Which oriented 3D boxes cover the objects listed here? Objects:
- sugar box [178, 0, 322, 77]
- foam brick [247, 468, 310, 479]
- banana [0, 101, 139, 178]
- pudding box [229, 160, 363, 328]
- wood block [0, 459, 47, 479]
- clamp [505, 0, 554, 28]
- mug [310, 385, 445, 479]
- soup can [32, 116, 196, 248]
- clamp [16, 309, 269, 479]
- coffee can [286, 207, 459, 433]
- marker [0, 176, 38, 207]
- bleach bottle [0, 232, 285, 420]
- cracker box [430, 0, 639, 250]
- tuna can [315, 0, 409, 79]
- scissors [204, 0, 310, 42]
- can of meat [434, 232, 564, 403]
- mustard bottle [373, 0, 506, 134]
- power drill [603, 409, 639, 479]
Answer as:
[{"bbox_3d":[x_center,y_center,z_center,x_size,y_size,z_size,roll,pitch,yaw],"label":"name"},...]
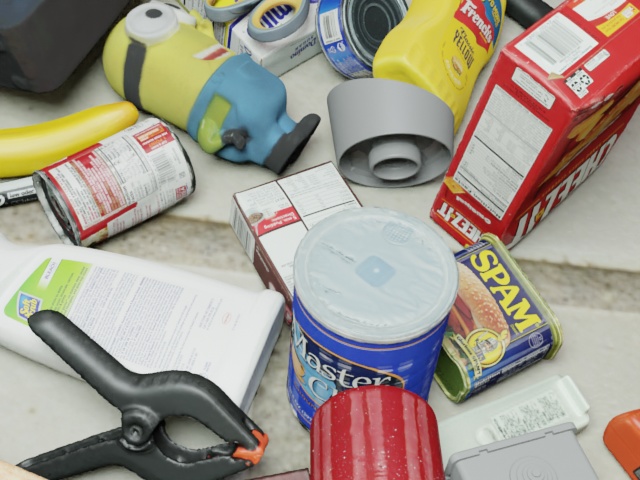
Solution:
[{"bbox_3d":[-0.071,-0.221,0.923,0.093,0.048,0.176,-35,68,-24],"label":"sugar box"},{"bbox_3d":[-0.040,0.184,0.684,0.078,0.053,0.051,-8,61,-11],"label":"foam brick"},{"bbox_3d":[-0.238,-0.077,0.806,0.197,0.070,0.037,1,46,-18],"label":"banana"},{"bbox_3d":[-0.005,0.001,0.799,0.090,0.039,0.113,-19,59,-20],"label":"pudding box"},{"bbox_3d":[-0.183,0.193,0.639,0.206,0.091,0.090,22,60,5],"label":"wood block"},{"bbox_3d":[0.232,-0.187,0.945,0.164,0.036,0.210,-10,59,-11],"label":"clamp"},{"bbox_3d":[0.041,0.150,0.659,0.093,0.117,0.081,-26,39,22],"label":"mug"},{"bbox_3d":[-0.152,-0.042,0.795,0.102,0.068,0.068,-29,67,-22],"label":"soup can"},{"bbox_3d":[-0.122,0.125,0.688,0.171,0.120,0.039,21,19,6],"label":"clamp"},{"bbox_3d":[0.031,0.061,0.706,0.103,0.140,0.103,2,51,-3],"label":"coffee can"},{"bbox_3d":[-0.256,-0.031,0.804,0.121,0.020,0.020,-13,62,-14],"label":"marker"},{"bbox_3d":[-0.158,0.046,0.745,0.251,0.068,0.102,19,64,7],"label":"bleach bottle"},{"bbox_3d":[0.179,-0.094,0.781,0.164,0.214,0.072,-38,73,-25],"label":"cracker box"},{"bbox_3d":[0.038,-0.178,0.891,0.085,0.034,0.086,6,81,-42],"label":"tuna can"},{"bbox_3d":[0.002,-0.219,0.875,0.201,0.016,0.096,-26,52,-10],"label":"scissors"},{"bbox_3d":[0.111,0.057,0.777,0.083,0.057,0.102,-25,65,-17],"label":"can of meat"},{"bbox_3d":[0.112,-0.179,0.896,0.058,0.096,0.191,-2,47,40],"label":"mustard bottle"},{"bbox_3d":[0.296,0.115,0.764,0.187,0.057,0.184,-28,67,-21],"label":"power drill"}]
